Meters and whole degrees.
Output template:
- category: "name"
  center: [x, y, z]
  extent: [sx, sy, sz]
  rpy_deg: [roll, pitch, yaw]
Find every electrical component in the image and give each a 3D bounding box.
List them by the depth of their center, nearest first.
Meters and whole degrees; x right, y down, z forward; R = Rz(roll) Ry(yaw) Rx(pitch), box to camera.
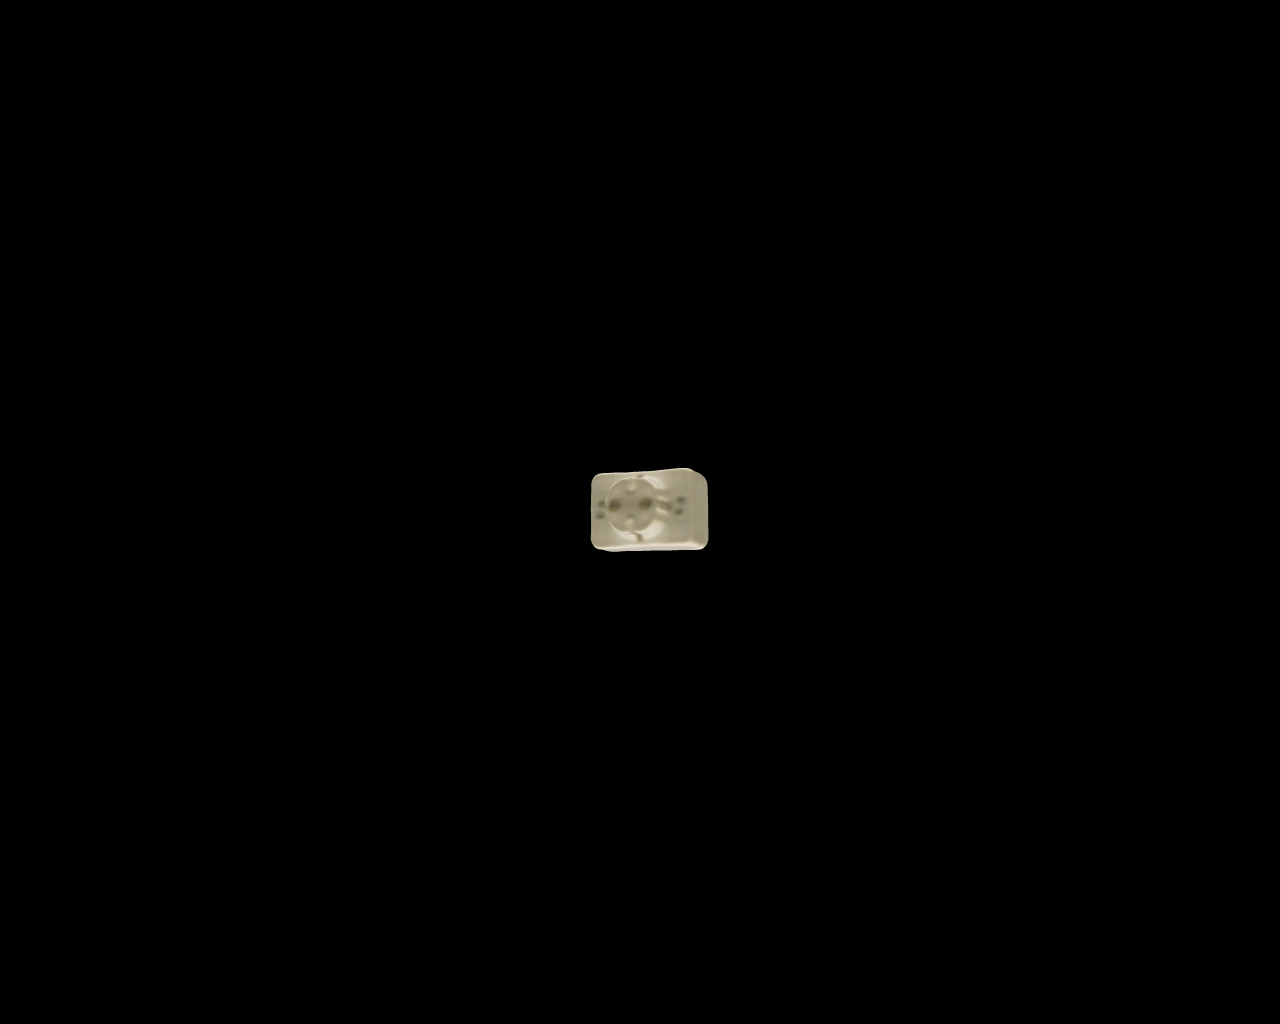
- category: "electrical component"
  center: [0.001, -0.003, 0.650]
  extent: [0.066, 0.047, 0.076]
  rpy_deg: [-2, -7, 18]
